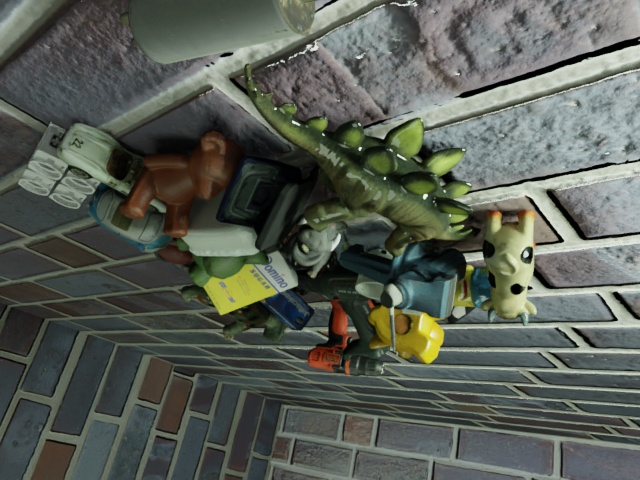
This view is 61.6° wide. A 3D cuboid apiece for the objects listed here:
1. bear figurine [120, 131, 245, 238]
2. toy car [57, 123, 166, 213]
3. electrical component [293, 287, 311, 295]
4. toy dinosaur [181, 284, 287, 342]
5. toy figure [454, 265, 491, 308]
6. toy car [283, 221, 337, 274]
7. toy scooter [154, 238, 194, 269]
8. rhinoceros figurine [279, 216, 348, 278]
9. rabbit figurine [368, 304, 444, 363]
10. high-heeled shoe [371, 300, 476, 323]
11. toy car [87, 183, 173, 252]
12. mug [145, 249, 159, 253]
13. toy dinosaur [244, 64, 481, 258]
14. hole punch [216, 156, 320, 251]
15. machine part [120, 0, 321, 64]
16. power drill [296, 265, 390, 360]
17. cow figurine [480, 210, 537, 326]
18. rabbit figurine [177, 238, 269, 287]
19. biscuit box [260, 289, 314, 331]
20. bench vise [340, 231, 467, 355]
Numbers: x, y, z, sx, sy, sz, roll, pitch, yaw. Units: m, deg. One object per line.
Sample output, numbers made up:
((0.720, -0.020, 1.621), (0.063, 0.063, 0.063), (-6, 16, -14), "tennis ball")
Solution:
((-0.188, -0.081, 0.803), (0.196, 0.132, 0.120), (0, 158, 41), "bear figurine")
((-0.315, -0.111, 0.862), (0.201, 0.073, 0.056), (29, 152, -32), "toy car")
((-0.065, 0.113, 1.261), (0.102, 0.045, 0.078), (-5, 149, 36), "electrical component")
((-0.200, 0.142, 1.323), (0.192, 0.131, 0.404), (-13, 143, 24), "toy dinosaur")
((0.283, 0.091, 0.991), (0.180, 0.082, 0.089), (-4, 149, 29), "toy figure")
((-0.036, 0.013, 1.022), (0.089, 0.053, 0.202), (6, 156, 24), "toy car")
((-0.250, 0.022, 1.125), (0.183, 0.075, 0.135), (27, 152, -35), "toy scooter")
((-0.002, -0.003, 0.847), (0.073, 0.112, 0.190), (42, -170, 2), "rhinoceros figurine")
((0.169, 0.174, 1.007), (0.163, 0.122, 0.173), (-7, 159, 30), "rabbit figurine")
((0.218, 0.107, 1.110), (0.145, 0.086, 0.249), (49, 129, -5), "high-heeled shoe")
((-0.328, -0.047, 0.944), (0.161, 0.109, 0.103), (27, -176, -14), "toy car")
((-0.339, -0.036, 1.037), (0.110, 0.081, 0.107), (-3, 143, 40), "mug")
((0.073, -0.081, 0.703), (0.471, 0.105, 0.198), (19, 151, -33), "toy dinosaur")
((-0.075, -0.057, 0.771), (0.092, 0.142, 0.116), (30, -162, 15), "hole punch")
((-0.094, -0.218, 0.510), (0.243, 0.079, 0.079), (0, 153, 27), "machine part")
((0.058, 0.148, 1.142), (0.232, 0.207, 0.086), (-9, -168, 29), "power drill")
((0.297, 0.052, 0.839), (0.086, 0.127, 0.194), (5, 153, 24), "cow figurine")
((-0.175, 0.031, 0.995), (0.159, 0.121, 0.170), (-12, -165, -17), "rabbit figurine")
((-0.105, 0.115, 1.179), (0.202, 0.059, 0.063), (43, 158, -14), "biscuit box")
((0.121, 0.052, 0.882), (0.241, 0.223, 0.128), (18, 126, 36), "bench vise")
